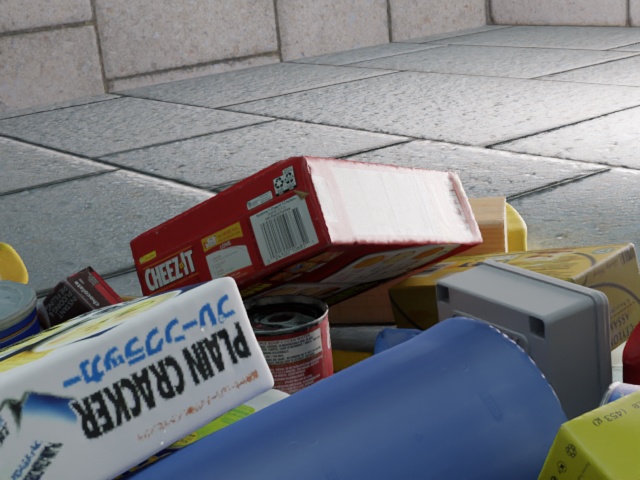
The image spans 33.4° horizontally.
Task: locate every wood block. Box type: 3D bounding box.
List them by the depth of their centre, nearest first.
[{"bbox_3d":[0.064,0.019,0.959,0.206,0.091,0.090,-2,17,11],"label":"wood block"}]

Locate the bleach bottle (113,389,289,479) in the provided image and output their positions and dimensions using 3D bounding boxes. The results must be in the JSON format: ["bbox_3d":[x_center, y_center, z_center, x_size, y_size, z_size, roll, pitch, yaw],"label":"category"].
[{"bbox_3d":[-0.111,0.161,0.585,0.103,0.068,0.250,0,19,34],"label":"bleach bottle"}]

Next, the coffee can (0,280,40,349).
[{"bbox_3d":[-0.217,0.107,0.662,0.103,0.140,0.103,-5,16,1],"label":"coffee can"}]

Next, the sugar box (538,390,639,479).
[{"bbox_3d":[0.186,0.139,0.455,0.093,0.048,0.176,-16,44,-31],"label":"sugar box"}]

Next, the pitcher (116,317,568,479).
[{"bbox_3d":[0.004,0.143,0.516,0.242,0.145,0.149,-19,8,-28],"label":"pitcher"}]

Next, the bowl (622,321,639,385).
[{"bbox_3d":[0.236,0.059,0.649,0.162,0.055,0.162,-48,-1,-2],"label":"bowl"}]

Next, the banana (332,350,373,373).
[{"bbox_3d":[0.003,0.098,0.812,0.198,0.037,0.069,3,0,24],"label":"banana"}]

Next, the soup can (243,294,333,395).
[{"bbox_3d":[-0.024,0.095,0.705,0.068,0.102,0.068,-5,16,1],"label":"soup can"}]

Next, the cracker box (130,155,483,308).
[{"bbox_3d":[-0.005,0.001,0.786,0.164,0.072,0.213,-25,-13,33],"label":"cracker box"}]

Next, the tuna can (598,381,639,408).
[{"bbox_3d":[0.171,0.121,0.576,0.034,0.086,0.086,6,20,29],"label":"tuna can"}]

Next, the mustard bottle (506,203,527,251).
[{"bbox_3d":[0.100,0.003,1.057,0.191,0.058,0.096,-10,22,-15],"label":"mustard bottle"}]

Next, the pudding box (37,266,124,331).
[{"bbox_3d":[-0.161,0.087,0.714,0.114,0.090,0.039,-46,-4,27],"label":"pudding box"}]

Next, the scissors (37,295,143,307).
[{"bbox_3d":[-0.205,0.061,0.764,0.201,0.016,0.096,-1,21,-13],"label":"scissors"}]
